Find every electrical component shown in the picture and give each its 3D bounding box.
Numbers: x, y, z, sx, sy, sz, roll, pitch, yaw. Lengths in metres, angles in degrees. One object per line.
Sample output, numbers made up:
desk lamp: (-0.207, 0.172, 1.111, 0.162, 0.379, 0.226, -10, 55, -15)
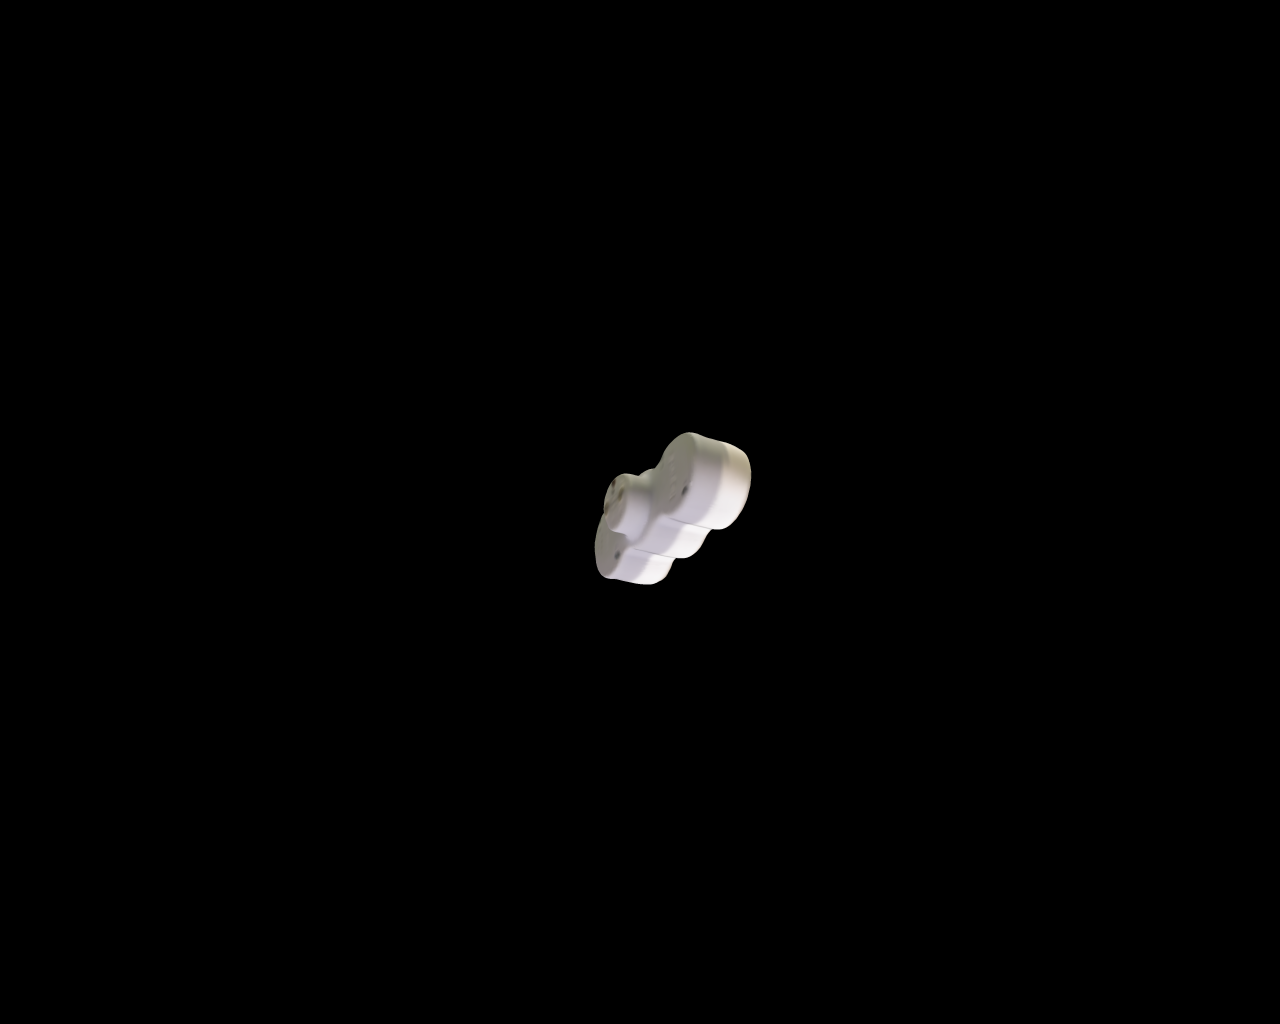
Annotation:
electrical component: (0.001, -0.003, 0.650, 0.074, 0.052, 0.138, 14, -32, -24)
